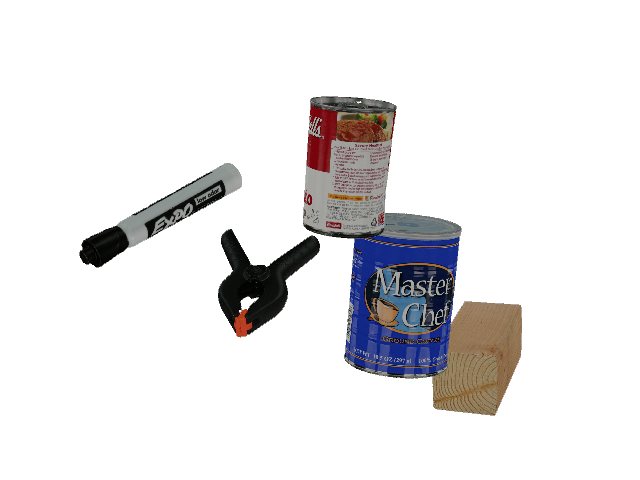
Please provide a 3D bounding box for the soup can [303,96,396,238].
[{"bbox_3d":[0.022,-0.059,0.844,0.068,0.102,0.068,4,15,-1],"label":"soup can"}]

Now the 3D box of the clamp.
[{"bbox_3d":[-0.062,0.044,1.236,0.120,0.039,0.171,-6,41,7],"label":"clamp"}]

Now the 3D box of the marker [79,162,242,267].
[{"bbox_3d":[-0.099,-0.016,0.666,0.120,0.020,0.020,-32,20,-35],"label":"marker"}]

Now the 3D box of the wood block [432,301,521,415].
[{"bbox_3d":[0.231,0.166,1.547,0.091,0.090,0.205,3,18,19],"label":"wood block"}]

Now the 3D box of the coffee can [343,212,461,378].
[{"bbox_3d":[0.079,0.051,1.036,0.103,0.140,0.103,4,11,-1],"label":"coffee can"}]
